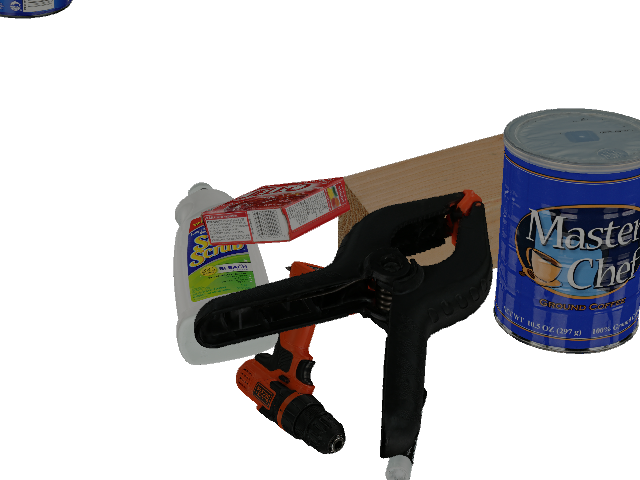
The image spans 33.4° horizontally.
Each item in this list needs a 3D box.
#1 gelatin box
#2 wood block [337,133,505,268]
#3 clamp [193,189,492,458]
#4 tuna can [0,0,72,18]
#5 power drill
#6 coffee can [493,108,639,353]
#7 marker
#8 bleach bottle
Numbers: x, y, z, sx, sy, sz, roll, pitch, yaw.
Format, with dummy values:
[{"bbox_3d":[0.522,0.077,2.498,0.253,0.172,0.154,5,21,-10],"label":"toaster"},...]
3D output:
[{"bbox_3d":[-0.034,-0.022,0.808,0.089,0.030,0.073,-3,17,43],"label":"gelatin box"},{"bbox_3d":[0.128,-0.026,0.998,0.205,0.090,0.091,-16,42,-20],"label":"wood block"},{"bbox_3d":[0.038,0.032,0.520,0.171,0.039,0.120,-33,58,-31],"label":"clamp"},{"bbox_3d":[-0.240,-0.209,0.852,0.086,0.034,0.086,5,35,-4],"label":"tuna can"},{"bbox_3d":[-0.011,0.131,1.232,0.057,0.188,0.185,15,10,-45],"label":"power drill"},{"bbox_3d":[0.174,-0.008,0.736,0.103,0.140,0.103,-1,27,0],"label":"coffee can"},{"bbox_3d":[0.070,0.153,0.862,0.020,0.020,0.121,0,25,13],"label":"marker"},{"bbox_3d":[-0.114,0.019,1.115,0.102,0.068,0.251,-10,37,-10],"label":"bleach bottle"}]
